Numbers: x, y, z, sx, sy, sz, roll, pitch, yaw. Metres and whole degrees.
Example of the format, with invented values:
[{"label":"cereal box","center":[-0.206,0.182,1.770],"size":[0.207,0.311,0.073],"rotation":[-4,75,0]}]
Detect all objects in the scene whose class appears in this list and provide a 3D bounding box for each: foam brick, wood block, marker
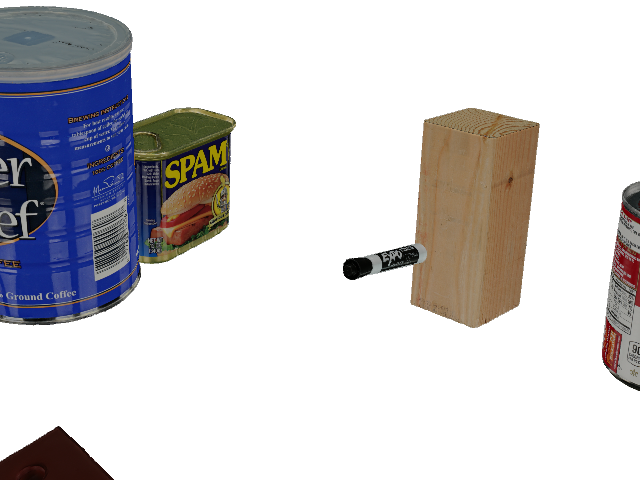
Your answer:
[{"label":"foam brick","center":[-0.115,0.134,0.483],"size":[0.052,0.051,0.078],"rotation":[-31,44,-31]},{"label":"wood block","center":[0.162,-0.026,1.130],"size":[0.090,0.206,0.090],"rotation":[20,27,38]},{"label":"marker","center":[0.058,0.019,0.954],"size":[0.020,0.020,0.120],"rotation":[0,7,36]}]

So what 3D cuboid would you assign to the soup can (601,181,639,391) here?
[{"label":"soup can","center":[0.191,0.025,0.577],"size":[0.068,0.102,0.068],"rotation":[0,25,0]}]

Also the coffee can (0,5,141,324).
[{"label":"coffee can","center":[-0.149,-0.041,0.564],"size":[0.103,0.140,0.103],"rotation":[2,28,-1]}]

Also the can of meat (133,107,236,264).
[{"label":"can of meat","center":[-0.107,-0.040,0.764],"size":[0.058,0.084,0.101],"rotation":[18,28,29]}]
